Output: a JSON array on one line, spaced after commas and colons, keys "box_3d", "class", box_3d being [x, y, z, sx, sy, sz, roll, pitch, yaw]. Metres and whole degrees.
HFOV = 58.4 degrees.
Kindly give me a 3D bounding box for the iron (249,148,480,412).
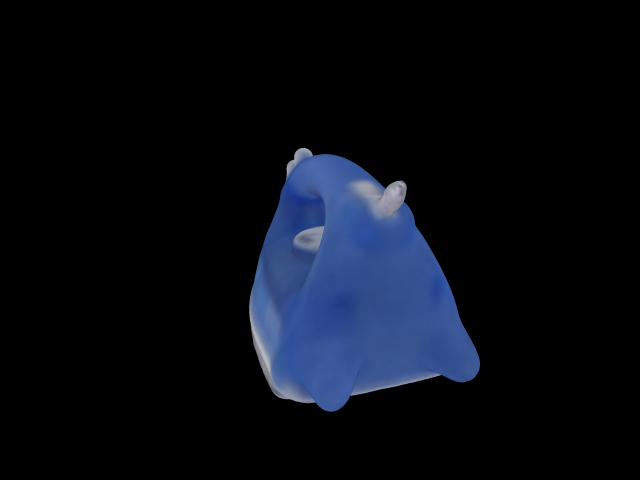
[{"box_3d": [0.004, 0.001, 0.400, 0.119, 0.141, 0.257, -7, 21, -18], "class": "iron"}]
